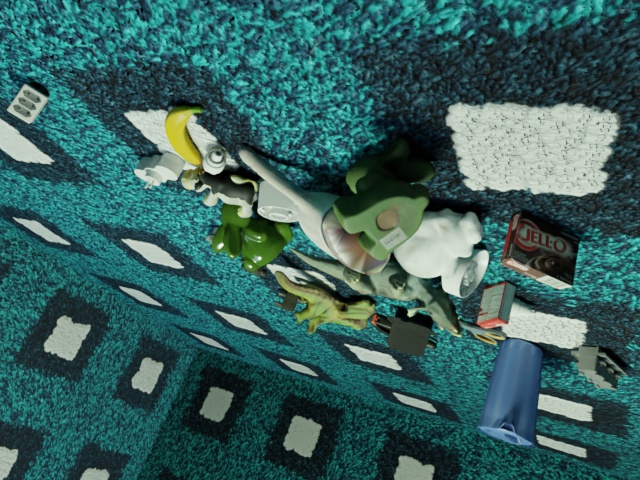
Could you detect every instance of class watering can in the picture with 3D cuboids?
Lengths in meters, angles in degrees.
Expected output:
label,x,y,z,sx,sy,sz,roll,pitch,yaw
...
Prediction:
label,x,y,z,sx,sy,sz,roll,pitch,yaw
watering can,0.003,-0.048,0.952,0.344,0.104,0.226,37,178,-26

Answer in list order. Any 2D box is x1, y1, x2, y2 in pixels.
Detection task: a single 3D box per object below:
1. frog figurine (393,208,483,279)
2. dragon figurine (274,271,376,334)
label,x,y,z,sx,sy,sz,roll,pitch,yaw
frog figurine,0.211,0.009,0.906,0.159,0.124,0.135,5,125,54
dragon figurine,0.041,0.181,1.497,0.242,0.125,0.402,-5,151,16
